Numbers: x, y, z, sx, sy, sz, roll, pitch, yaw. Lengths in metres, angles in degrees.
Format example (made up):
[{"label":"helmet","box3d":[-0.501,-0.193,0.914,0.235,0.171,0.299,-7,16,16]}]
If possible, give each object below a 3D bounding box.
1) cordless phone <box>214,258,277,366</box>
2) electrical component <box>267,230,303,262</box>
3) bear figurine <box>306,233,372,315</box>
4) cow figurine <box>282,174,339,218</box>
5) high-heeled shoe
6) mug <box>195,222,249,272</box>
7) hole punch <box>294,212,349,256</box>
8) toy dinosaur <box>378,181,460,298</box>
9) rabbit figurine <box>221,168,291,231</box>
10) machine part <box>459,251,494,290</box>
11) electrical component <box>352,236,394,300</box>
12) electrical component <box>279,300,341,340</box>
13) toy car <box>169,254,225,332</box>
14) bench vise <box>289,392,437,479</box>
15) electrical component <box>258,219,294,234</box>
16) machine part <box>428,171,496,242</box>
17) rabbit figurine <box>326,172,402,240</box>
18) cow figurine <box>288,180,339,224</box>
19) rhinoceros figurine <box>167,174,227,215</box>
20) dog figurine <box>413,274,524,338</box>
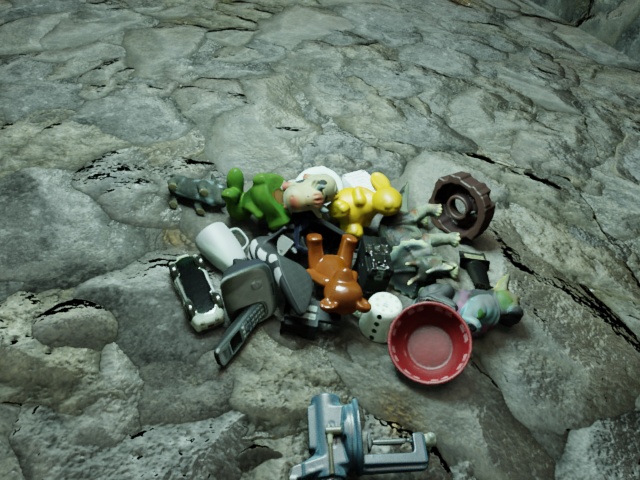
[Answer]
[{"label":"cordless phone","box3d":[-0.162,0.135,1.028,0.089,0.146,0.184,11,41,21]},{"label":"electrical component","box3d":[-0.085,0.021,1.250,0.102,0.045,0.078,27,72,22]},{"label":"bear figurine","box3d":[0.036,0.071,1.116,0.120,0.131,0.196,2,14,-11]},{"label":"cow figurine","box3d":[-0.018,-0.101,1.204,0.127,0.085,0.195,0,15,27]},{"label":"high-heeled shoe","box3d":[-0.098,0.081,1.127,0.086,0.145,0.249,22,39,-35]},{"label":"mug","box3d":[-0.207,0.021,1.204,0.109,0.080,0.107,-24,63,-40]},{"label":"hole punch","box3d":[-0.003,-0.004,1.247,0.142,0.092,0.116,27,4,-21]},{"label":"toy dinosaur","box3d":[0.211,-0.009,1.292,0.192,0.131,0.405,-5,37,-17]},{"label":"rabbit figurine","box3d":[-0.164,-0.088,1.269,0.170,0.159,0.121,-16,51,36]},{"label":"machine part","box3d":[0.377,0.077,1.280,0.084,0.039,0.139,10,39,-13]},{"label":"electrical component","box3d":[0.113,0.057,1.191,0.058,0.114,0.134,5,41,-12]},{"label":"electrical component","box3d":[-0.019,0.161,1.099,0.119,0.047,0.075,9,42,-2]},{"label":"toy car","box3d":[-0.257,0.103,1.114,0.073,0.056,0.202,-19,47,-20]},{"label":"bench vise","box3d":[0.070,0.348,0.854,0.241,0.128,0.224,-2,40,-3]},{"label":"electrical component","box3d":[-0.107,-0.042,1.329,0.094,0.021,0.063,2,42,-8]},{"label":"machine part","box3d":[0.358,-0.085,1.361,0.056,0.179,0.180,-23,51,-34]},{"label":"rabbit figurine","box3d":[0.128,-0.085,1.299,0.173,0.121,0.162,-9,28,41]},{"label":"cow figurine","box3d":[-0.029,-0.079,1.348,0.167,0.068,0.098,26,42,14]},{"label":"rhinoceros figurine","box3d":[-0.289,-0.119,1.349,0.190,0.073,0.112,8,30,0]},{"label":"dog figurine","box3d":[0.328,0.135,1.157,0.192,0.108,0.219,34,42,28]}]
